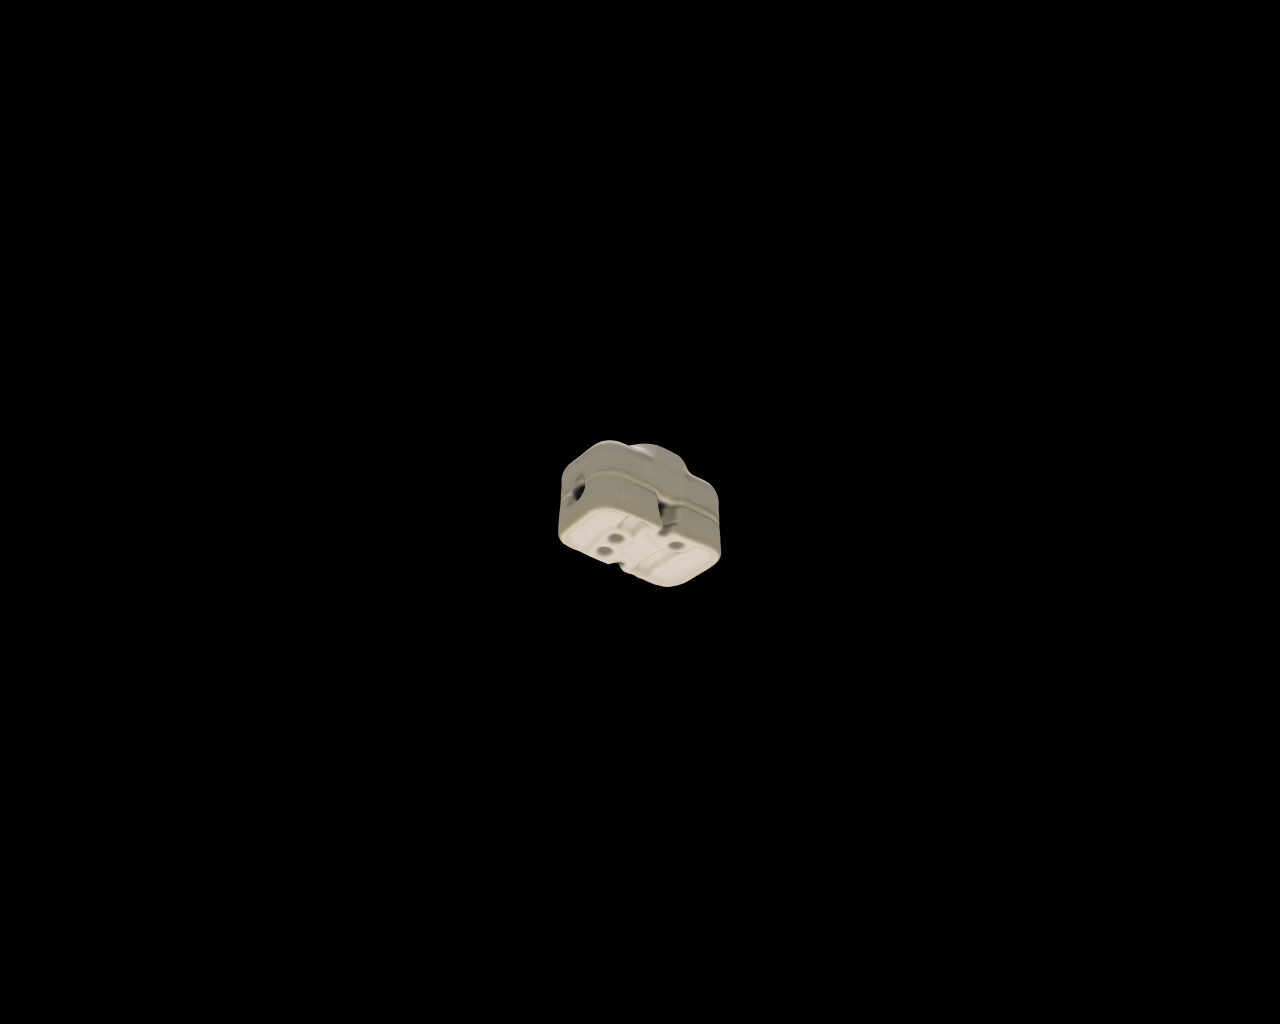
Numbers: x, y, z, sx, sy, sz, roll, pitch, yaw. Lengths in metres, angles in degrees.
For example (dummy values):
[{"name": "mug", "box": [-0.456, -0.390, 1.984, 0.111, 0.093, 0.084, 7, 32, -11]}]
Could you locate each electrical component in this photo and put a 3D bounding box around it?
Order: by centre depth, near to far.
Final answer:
[{"name": "electrical component", "box": [0.001, -0.003, 0.650, 0.095, 0.059, 0.053, 24, -41, -31]}]
